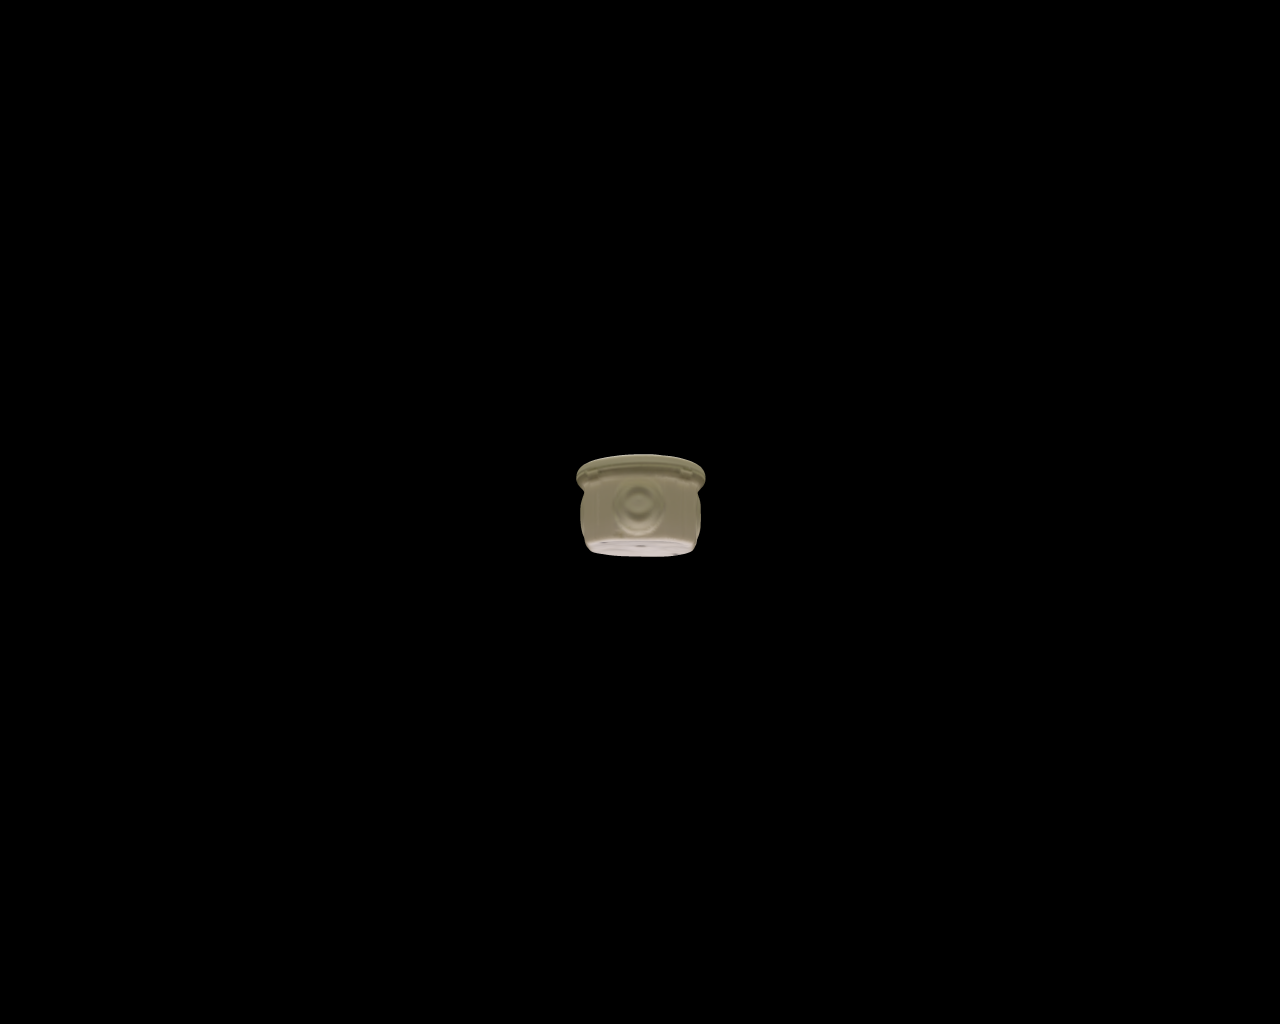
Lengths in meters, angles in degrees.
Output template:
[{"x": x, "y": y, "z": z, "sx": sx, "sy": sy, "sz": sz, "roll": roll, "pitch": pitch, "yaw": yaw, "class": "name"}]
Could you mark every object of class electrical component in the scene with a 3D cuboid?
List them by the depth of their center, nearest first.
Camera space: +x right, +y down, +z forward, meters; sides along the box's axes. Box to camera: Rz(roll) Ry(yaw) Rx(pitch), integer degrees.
[{"x": 0.001, "y": -0.003, "z": 0.650, "sx": 0.080, "sy": 0.051, "sz": 0.080, "roll": 0, "pitch": -11, "yaw": 0, "class": "electrical component"}]
